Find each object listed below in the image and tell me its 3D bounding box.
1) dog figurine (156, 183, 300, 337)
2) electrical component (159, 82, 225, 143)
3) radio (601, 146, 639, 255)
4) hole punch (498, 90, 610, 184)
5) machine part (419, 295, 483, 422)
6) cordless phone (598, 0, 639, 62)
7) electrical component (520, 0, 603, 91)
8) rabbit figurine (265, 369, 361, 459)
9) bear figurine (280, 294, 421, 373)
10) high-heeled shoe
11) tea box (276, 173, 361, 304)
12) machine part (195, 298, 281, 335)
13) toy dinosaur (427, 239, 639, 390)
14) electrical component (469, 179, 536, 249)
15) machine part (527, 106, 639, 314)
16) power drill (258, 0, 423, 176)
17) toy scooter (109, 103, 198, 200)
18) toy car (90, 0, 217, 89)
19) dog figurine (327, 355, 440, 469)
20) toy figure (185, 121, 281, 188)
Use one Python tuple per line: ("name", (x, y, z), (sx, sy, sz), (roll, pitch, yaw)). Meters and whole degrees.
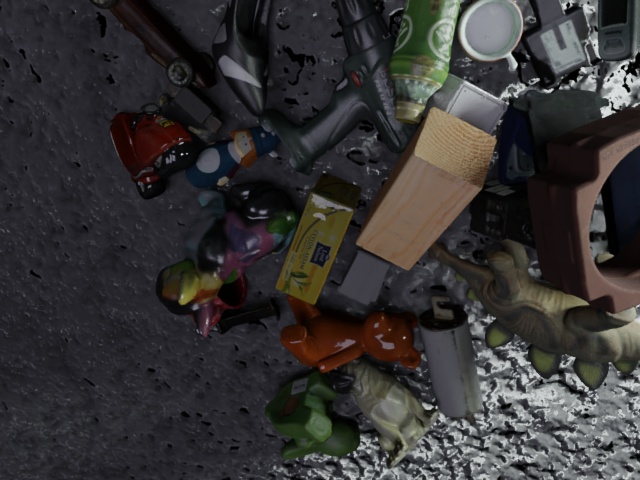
("dog figurine", (-0.133, 0.027, 0.772), (0.192, 0.219, 0.108), (-5, 134, 15))
("electrical component", (-0.182, -0.187, 0.766), (0.102, 0.078, 0.045), (40, 101, -11))
("radio", (0.451, -0.037, 0.707), (0.131, 0.073, 0.229), (-13, 109, 18))
("hole punch", (0.291, -0.127, 0.684), (0.142, 0.092, 0.115), (-5, 88, -12))
("machine part", (0.209, 0.194, 0.859), (0.079, 0.079, 0.243), (-10, 112, 16))
("cordless phone", (0.303, -0.285, 0.577), (0.089, 0.147, 0.184), (-7, 105, -16))
("electrical component", (0.285, -0.252, 0.657), (0.075, 0.048, 0.119), (-28, 105, 22))
("rabbit figurine", (-0.007, 0.337, 0.952), (0.159, 0.121, 0.170), (-31, 120, 26))
("bear figurine", (0.053, 0.141, 0.836), (0.196, 0.120, 0.131), (-8, 133, 18))
("high-heeled shoe", (-0.071, -0.294, 0.679), (0.145, 0.086, 0.248), (-16, 92, 37))
("tea box", (-0.002, -0.002, 0.804), (0.068, 0.098, 0.169), (22, 118, 2))
("machine part", (-0.135, 0.132, 0.912), (0.139, 0.084, 0.039), (-15, 85, 9))
("toy dinosaur", (0.354, 0.112, 0.744), (0.472, 0.105, 0.198), (26, 143, 22))
("electrical component", (0.267, -0.040, 0.710), (0.115, 0.134, 0.058), (-14, 115, -29))
("machine part", (0.342, -0.036, 0.602), (0.201, 0.087, 0.200), (-22, 112, -9))
("power drill", (0.020, -0.199, 0.728), (0.207, 0.086, 0.231), (-31, 107, 15))
("toy scooter", (-0.255, -0.144, 0.792), (0.184, 0.075, 0.135), (-24, 93, 53))
("toy car", (-0.226, -0.278, 0.732), (0.053, 0.089, 0.202), (-40, 102, 22))
("dog figurine", (0.097, 0.274, 0.926), (0.191, 0.121, 0.172), (41, 152, 26))
("toy figure", (-0.128, -0.125, 0.796), (0.154, 0.058, 0.064), (-24, 108, 21))
